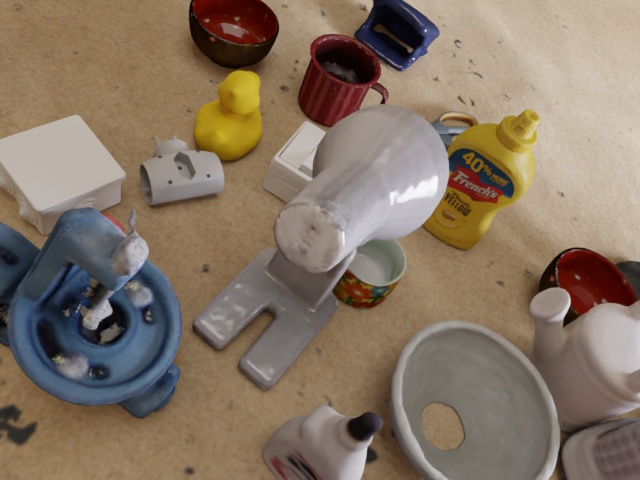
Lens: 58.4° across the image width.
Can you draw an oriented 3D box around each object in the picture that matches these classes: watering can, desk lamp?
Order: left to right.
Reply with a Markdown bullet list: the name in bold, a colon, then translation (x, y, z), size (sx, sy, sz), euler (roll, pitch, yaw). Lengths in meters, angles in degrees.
- **desk lamp**: translation (0.005, 0.002, 0.506), size (0.118, 0.213, 0.204), euler (38, 53, 6)
- **watering can**: translation (0.282, 0.110, 0.555), size (0.173, 0.194, 0.101), euler (13, 54, -13)

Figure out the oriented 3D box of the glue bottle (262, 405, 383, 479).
- **glue bottle**: translation (0.007, 0.157, 0.429), size (0.078, 0.173, 0.037), euler (41, 53, 9)

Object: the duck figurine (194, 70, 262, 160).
- **duck figurine**: translation (-0.098, -0.148, 0.647), size (0.077, 0.086, 0.105), euler (27, 52, -2)

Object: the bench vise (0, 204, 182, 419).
- **bench vise**: translation (-0.190, 0.038, 0.402), size (0.207, 0.219, 0.121), euler (19, 53, -8)

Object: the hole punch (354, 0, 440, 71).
- **hole punch**: translation (0.120, -0.324, 0.847), size (0.108, 0.091, 0.101), euler (40, 53, 8)

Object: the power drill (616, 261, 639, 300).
- **power drill**: translation (0.457, 0.017, 0.677), size (0.076, 0.208, 0.229), euler (4, 56, -18)

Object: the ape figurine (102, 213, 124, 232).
- **ape figurine**: translation (-0.192, 0.011, 0.500), size (0.076, 0.092, 0.078), euler (17, 53, -10)

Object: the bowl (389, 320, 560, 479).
- **bowl**: translation (0.131, 0.165, 0.534), size (0.168, 0.074, 0.167), euler (10, 55, -15)

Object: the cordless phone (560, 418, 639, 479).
- **cordless phone**: translation (0.312, 0.220, 0.499), size (0.094, 0.185, 0.147), euler (0, 58, -21)
